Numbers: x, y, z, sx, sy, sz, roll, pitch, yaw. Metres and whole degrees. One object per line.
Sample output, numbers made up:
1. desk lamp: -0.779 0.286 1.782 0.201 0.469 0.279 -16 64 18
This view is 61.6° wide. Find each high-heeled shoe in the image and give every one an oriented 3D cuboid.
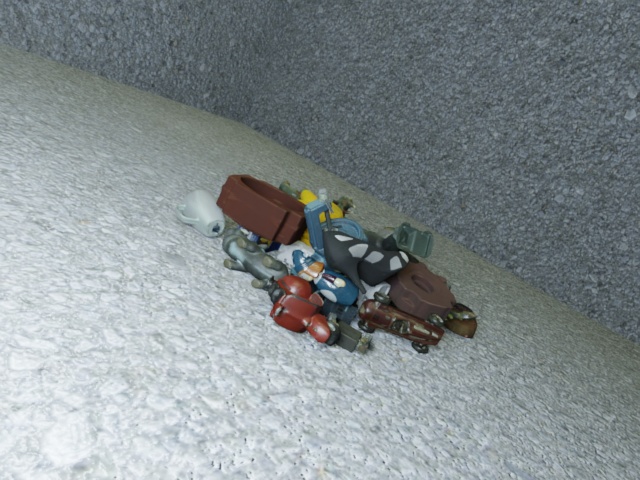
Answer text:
1. high-heeled shoe: 0.095 0.023 1.109 0.145 0.086 0.249 58 33 4

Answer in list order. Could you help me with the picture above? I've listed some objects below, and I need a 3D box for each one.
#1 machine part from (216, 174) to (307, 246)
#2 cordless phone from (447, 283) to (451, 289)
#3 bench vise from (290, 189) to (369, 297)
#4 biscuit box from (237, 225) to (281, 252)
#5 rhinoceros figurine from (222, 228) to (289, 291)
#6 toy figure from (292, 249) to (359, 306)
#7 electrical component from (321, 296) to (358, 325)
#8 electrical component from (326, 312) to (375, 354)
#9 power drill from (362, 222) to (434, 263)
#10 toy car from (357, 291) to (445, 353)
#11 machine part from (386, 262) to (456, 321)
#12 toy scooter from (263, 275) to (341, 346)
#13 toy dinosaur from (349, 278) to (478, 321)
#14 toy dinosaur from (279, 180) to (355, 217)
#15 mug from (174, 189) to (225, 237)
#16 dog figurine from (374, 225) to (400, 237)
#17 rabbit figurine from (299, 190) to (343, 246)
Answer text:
1. machine part: -0.126 -0.071 1.257 0.201 0.087 0.201 28 12 7
2. cordless phone: 0.266 0.147 1.506 0.184 0.088 0.147 -5 32 -45
3. bench vise: 0.003 0.002 1.150 0.224 0.240 0.129 -23 42 -14
4. biscuit box: -0.142 -0.008 1.313 0.059 0.062 0.202 31 14 13
5. rhinoceros figurine: -0.141 0.034 1.131 0.191 0.073 0.112 34 16 31
6. toy figure: 0.005 0.074 1.064 0.154 0.064 0.058 33 39 -6
7. electrical component: 0.037 0.142 1.110 0.075 0.047 0.119 26 11 2
8. electrical component: 0.054 0.176 1.010 0.102 0.045 0.078 30 15 15
9. power drill: 0.217 0.021 1.435 0.232 0.086 0.207 22 -12 -16
10. toy car: 0.175 0.179 1.139 0.202 0.089 0.053 24 13 -14
11. machine part: 0.228 0.114 1.237 0.179 0.056 0.179 23 28 -13
12. toy scooter: -0.050 0.116 0.969 0.135 0.075 0.184 25 14 -41
13. toy dinosaur: 0.187 0.127 1.341 0.471 0.105 0.199 19 17 -9
14. toy dinosaur: -0.053 -0.095 1.733 0.404 0.131 0.192 1 27 -48
15. mug: -0.271 -0.057 1.233 0.109 0.080 0.107 0 35 -45
16. dog figurine: 0.192 -0.002 1.716 0.121 0.172 0.191 32 17 -26
17. rabbit figurine: -0.007 -0.054 1.393 0.122 0.173 0.162 -39 92 -36
